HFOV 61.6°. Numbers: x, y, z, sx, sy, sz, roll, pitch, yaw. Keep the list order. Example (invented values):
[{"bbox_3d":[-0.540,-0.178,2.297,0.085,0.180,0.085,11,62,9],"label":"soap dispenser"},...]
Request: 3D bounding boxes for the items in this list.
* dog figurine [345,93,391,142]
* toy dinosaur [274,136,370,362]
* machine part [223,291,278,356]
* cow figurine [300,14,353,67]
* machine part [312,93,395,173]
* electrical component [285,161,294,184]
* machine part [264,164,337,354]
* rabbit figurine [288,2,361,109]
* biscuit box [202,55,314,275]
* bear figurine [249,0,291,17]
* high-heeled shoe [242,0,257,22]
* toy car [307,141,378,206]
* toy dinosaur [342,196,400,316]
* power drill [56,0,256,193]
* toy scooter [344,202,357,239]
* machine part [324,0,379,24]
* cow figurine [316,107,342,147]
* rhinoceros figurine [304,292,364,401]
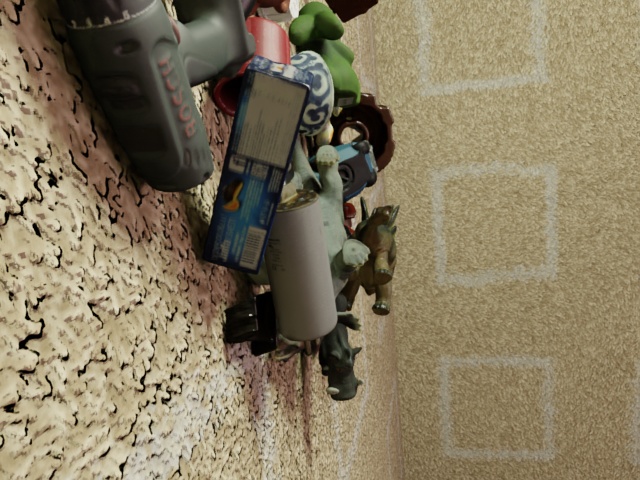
[{"bbox_3d":[0.079,-0.298,1.180,0.191,0.172,0.121,-69,165,-47],"label":"dog figurine"},{"bbox_3d":[-0.007,-0.007,0.838,0.192,0.131,0.405,100,-11,-54],"label":"toy dinosaur"},{"bbox_3d":[-0.076,0.099,0.649,0.138,0.039,0.084,46,48,-75],"label":"machine part"},{"bbox_3d":[0.011,-0.382,1.069,0.195,0.086,0.127,-65,144,-71],"label":"cow figurine"},{"bbox_3d":[0.063,-0.208,1.066,0.056,0.179,0.179,-106,-173,-66],"label":"machine part"},{"bbox_3d":[-0.069,-0.078,0.695,0.119,0.048,0.074,-72,157,-61],"label":"electrical component"},{"bbox_3d":[-0.027,0.030,0.639,0.079,0.079,0.242,-68,153,-63],"label":"machine part"},{"bbox_3d":[-0.008,-0.304,0.863,0.159,0.121,0.170,21,58,-82],"label":"rabbit figurine"},{"bbox_3d":[-0.061,-0.066,0.517,0.063,0.059,0.202,-87,-166,-60],"label":"biscuit box"},{"bbox_3d":[-0.058,-0.384,0.654,0.120,0.132,0.195,-26,111,-47],"label":"bear figurine"},{"bbox_3d":[-0.111,-0.328,0.498,0.145,0.086,0.248,15,68,-73],"label":"high-heeled shoe"},{"bbox_3d":[0.023,-0.124,0.997,0.103,0.162,0.109,23,-39,54],"label":"toy car"},{"bbox_3d":[0.100,0.041,1.025,0.470,0.105,0.198,93,12,-64],"label":"toy dinosaur"},{"bbox_3d":[-0.117,-0.170,0.421,0.207,0.086,0.231,-83,166,-55],"label":"power drill"},{"bbox_3d":[0.041,-0.028,1.087,0.135,0.075,0.183,-128,-149,-75],"label":"toy scooter"},{"bbox_3d":[0.019,-0.514,0.971,0.201,0.087,0.201,29,40,-62],"label":"machine part"},{"bbox_3d":[-0.005,-0.256,0.976,0.068,0.098,0.167,-81,-177,-79],"label":"cow figurine"},{"bbox_3d":[0.027,0.173,0.909,0.112,0.073,0.190,-11,-93,61],"label":"rhinoceros figurine"}]
